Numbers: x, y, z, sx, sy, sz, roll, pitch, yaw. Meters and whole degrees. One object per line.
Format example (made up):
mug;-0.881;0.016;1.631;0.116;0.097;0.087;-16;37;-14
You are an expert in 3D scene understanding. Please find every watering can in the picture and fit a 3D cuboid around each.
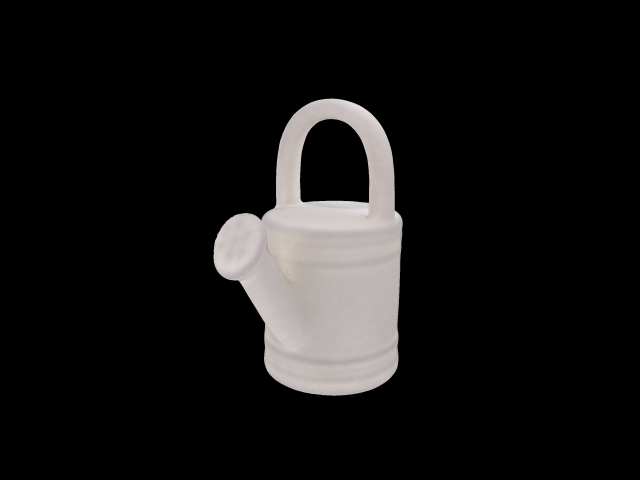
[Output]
watering can;0.005;0.002;0.399;0.100;0.194;0.173;5;16;17
